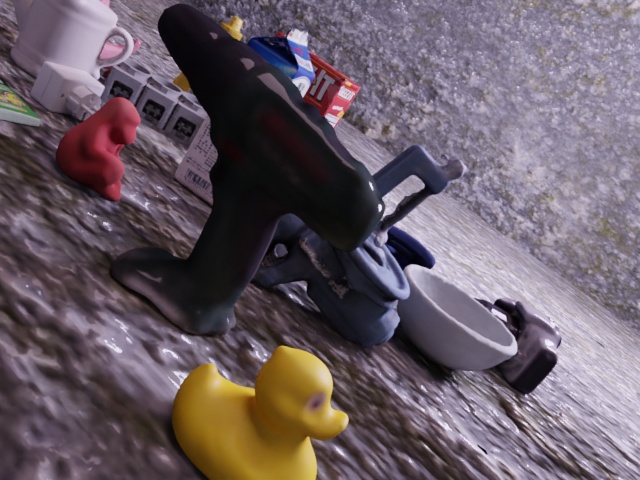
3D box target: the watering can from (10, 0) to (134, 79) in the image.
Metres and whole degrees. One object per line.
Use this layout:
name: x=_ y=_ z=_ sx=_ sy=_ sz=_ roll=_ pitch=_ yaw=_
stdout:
watering can: x=-0.330 y=-0.310 z=0.759 sx=0.173 sy=0.194 sz=0.100 roll=21 pitch=20 yaw=-37

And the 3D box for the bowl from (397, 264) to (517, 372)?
bowl: x=0.156 y=0.109 z=0.714 sx=0.168 sy=0.074 sz=0.167 roll=31 pitch=16 yaw=-10

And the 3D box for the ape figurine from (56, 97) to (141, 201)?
ape figurine: x=-0.210 y=-0.098 z=0.567 sx=0.076 sy=0.092 sz=0.078 roll=31 pitch=16 yaw=-11

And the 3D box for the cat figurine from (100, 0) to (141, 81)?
cat figurine: x=-0.342 y=-0.315 z=0.888 sx=0.128 sy=0.117 sz=0.067 roll=21 pitch=21 yaw=-38

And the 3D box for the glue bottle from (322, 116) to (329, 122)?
glue bottle: x=-0.039 y=-0.070 z=0.674 sx=0.037 sy=0.173 sz=0.078 roll=26 pitch=18 yaw=-24

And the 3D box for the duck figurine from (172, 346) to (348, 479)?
duck figurine: x=-0.032 y=0.102 z=0.353 sx=0.104 sy=0.086 sz=0.077 roll=34 pitch=16 yaw=1

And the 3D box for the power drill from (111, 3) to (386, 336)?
power drill: x=-0.075 y=-0.040 z=0.456 sx=0.229 sy=0.208 sz=0.076 roll=35 pitch=16 yaw=4

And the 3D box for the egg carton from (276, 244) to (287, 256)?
egg carton: x=0.007 y=0.003 z=0.739 sx=0.151 sy=0.069 sz=0.107 roll=28 pitch=17 yaw=-20

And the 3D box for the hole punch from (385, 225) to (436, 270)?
hole punch: x=0.109 y=0.023 z=0.841 sx=0.108 sy=0.091 sz=0.101 roll=36 pitch=16 yaw=6

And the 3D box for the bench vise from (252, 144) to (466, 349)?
bench vise: x=0.031 y=-0.019 z=0.580 sx=0.208 sy=0.219 sz=0.121 roll=30 pitch=17 yaw=-14

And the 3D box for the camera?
camera: x=0.263 y=0.125 z=0.828 sx=0.137 sy=0.100 sz=0.143 roll=31 pitch=17 yaw=-11
